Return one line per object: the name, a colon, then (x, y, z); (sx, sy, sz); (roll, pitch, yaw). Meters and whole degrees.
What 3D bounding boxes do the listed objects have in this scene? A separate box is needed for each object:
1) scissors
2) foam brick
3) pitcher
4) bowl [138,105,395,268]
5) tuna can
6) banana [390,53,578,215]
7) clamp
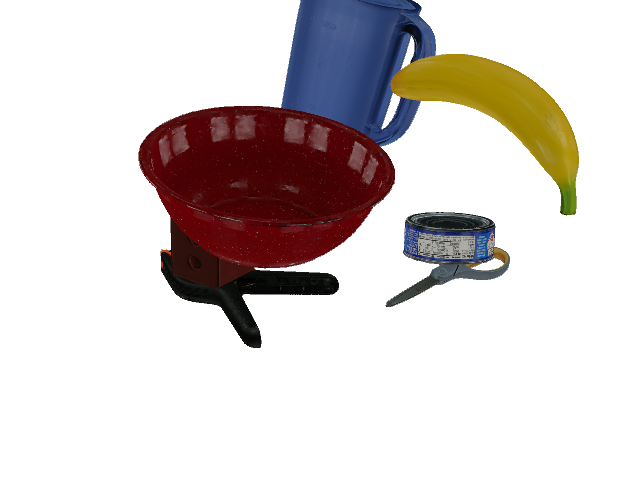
scissors: (0.129, 0.028, 1.211); (0.201, 0.016, 0.096); (-11, 41, -33)
foam brick: (-0.090, -0.008, 0.897); (0.053, 0.078, 0.051); (16, 25, 33)
pitcher: (0.027, -0.161, 1.187); (0.145, 0.243, 0.149); (10, 21, -10)
bowl: (-0.035, -0.029, 0.683); (0.162, 0.055, 0.162); (5, 30, -3)
tuna can: (0.121, -0.003, 1.002); (0.086, 0.034, 0.086); (1, 12, 0)
banana: (0.123, -0.097, 0.783); (0.037, 0.070, 0.198); (4, 30, -44)
clamp: (-0.105, 0.056, 1.218); (0.210, 0.036, 0.164); (15, 28, 23)
